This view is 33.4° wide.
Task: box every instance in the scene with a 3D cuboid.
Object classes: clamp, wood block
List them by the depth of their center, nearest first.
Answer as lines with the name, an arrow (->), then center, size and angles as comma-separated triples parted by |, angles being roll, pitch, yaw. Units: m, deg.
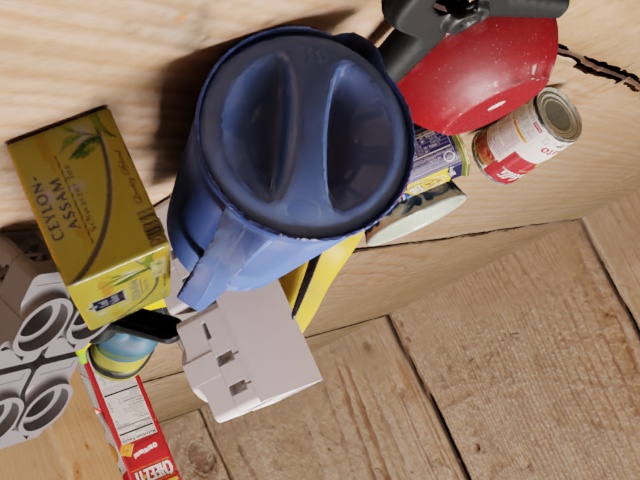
clamp -> 0.077, -0.146, 0.672 | 0.165, 0.036, 0.209 | -27, 168, 11
clamp -> -0.195, 0.064, 0.953 | 0.039, 0.120, 0.172 | -51, -168, -32
wood block -> -0.274, 0.169, 1.010 | 0.091, 0.206, 0.090 | -28, 170, 15

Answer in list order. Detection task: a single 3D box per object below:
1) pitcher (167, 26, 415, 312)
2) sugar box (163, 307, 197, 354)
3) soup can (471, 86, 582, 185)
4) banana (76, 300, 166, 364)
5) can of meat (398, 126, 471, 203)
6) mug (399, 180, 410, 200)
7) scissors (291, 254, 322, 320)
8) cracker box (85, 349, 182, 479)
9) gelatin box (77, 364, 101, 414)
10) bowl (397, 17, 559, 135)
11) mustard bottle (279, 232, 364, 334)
pitcher -> -0.043, -0.029, 0.725 | 0.149, 0.145, 0.243 | -12, 170, -18
sugar box -> -0.148, 0.081, 1.193 | 0.048, 0.093, 0.176 | -23, 171, -13
soup can -> 0.220, -0.111, 1.141 | 0.068, 0.068, 0.102 | -16, 167, -41
banana -> -0.176, 0.062, 1.031 | 0.198, 0.037, 0.069 | -24, 144, 20
can of meat -> 0.097, -0.078, 1.046 | 0.084, 0.057, 0.102 | -24, 171, 4
mug -> 0.019, -0.061, 0.881 | 0.117, 0.093, 0.081 | 4, -178, 13
scissors -> -0.005, -0.011, 0.951 | 0.096, 0.016, 0.201 | -8, -134, 53
cracker box -> -0.264, 0.219, 1.286 | 0.071, 0.214, 0.164 | -17, 168, -40
gelatin box -> -0.264, 0.154, 1.142 | 0.030, 0.073, 0.089 | -22, 171, -9
bowl -> 0.128, -0.128, 0.845 | 0.162, 0.055, 0.162 | -24, 170, -5
mustard bottle -> -0.006, 0.002, 1.026 | 0.191, 0.058, 0.096 | -58, -149, -11
